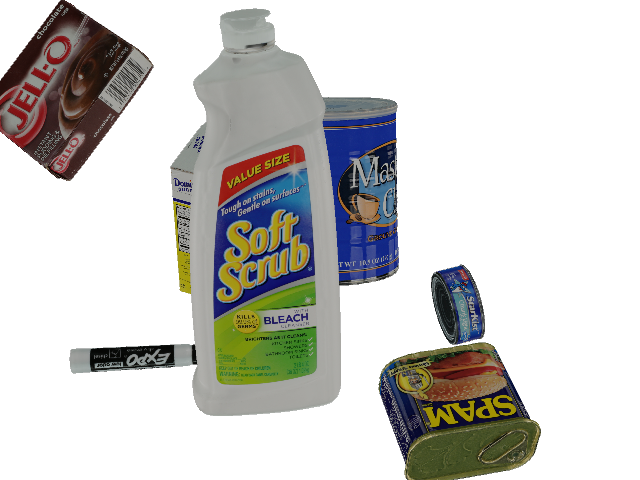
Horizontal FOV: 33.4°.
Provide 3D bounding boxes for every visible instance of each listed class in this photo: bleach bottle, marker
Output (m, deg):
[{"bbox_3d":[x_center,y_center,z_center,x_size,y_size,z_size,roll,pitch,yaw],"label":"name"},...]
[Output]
[{"bbox_3d":[-0.042,-0.015,0.662,0.102,0.251,0.068,-5,23,0],"label":"bleach bottle"},{"bbox_3d":[-0.131,0.089,0.821,0.121,0.020,0.020,-3,0,-3],"label":"marker"}]

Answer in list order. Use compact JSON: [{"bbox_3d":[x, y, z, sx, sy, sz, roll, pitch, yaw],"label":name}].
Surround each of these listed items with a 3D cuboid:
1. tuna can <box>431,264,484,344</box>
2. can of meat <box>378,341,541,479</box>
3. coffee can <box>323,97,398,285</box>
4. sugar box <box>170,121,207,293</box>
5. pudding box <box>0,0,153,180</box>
[{"bbox_3d":[0.152,0.072,1.190,0.033,0.086,0.086,-14,2,-8],"label":"tuna can"},{"bbox_3d":[0.101,0.128,0.803,0.102,0.057,0.084,-7,42,-12],"label":"can of meat"},{"bbox_3d":[0.013,-0.044,0.884,0.103,0.140,0.103,-2,14,0],"label":"coffee can"},{"bbox_3d":[-0.120,-0.032,1.143,0.048,0.176,0.093,13,42,15],"label":"sugar box"},{"bbox_3d":[-0.194,-0.115,0.810,0.090,0.113,0.039,35,-4,27],"label":"pudding box"}]
